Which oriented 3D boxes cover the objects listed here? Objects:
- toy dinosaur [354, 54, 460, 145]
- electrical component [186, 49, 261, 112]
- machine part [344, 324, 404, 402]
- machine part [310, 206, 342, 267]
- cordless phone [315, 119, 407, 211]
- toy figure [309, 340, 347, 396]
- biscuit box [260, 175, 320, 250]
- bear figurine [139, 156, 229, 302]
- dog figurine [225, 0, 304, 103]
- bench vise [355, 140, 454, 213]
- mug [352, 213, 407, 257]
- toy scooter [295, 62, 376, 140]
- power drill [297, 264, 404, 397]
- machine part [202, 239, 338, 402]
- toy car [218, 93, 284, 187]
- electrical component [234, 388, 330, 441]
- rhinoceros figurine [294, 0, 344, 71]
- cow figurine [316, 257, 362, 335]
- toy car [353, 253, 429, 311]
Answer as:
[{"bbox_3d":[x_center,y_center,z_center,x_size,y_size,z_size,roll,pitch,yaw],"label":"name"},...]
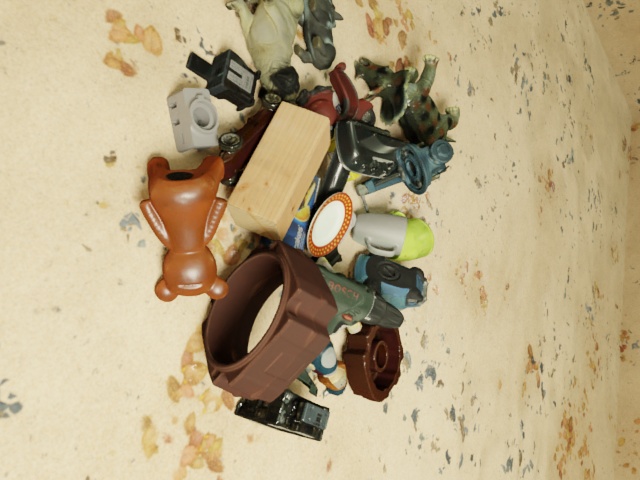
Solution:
[{"bbox_3d":[0.240,-0.294,1.290,0.404,0.131,0.192,42,68,-40],"label":"toy dinosaur"},{"bbox_3d":[-0.161,-0.277,0.902,0.119,0.048,0.075,30,62,-42],"label":"electrical component"},{"bbox_3d":[0.111,0.235,1.095,0.179,0.056,0.179,7,82,-56],"label":"machine part"},{"bbox_3d":[-0.002,-0.003,1.038,0.084,0.039,0.138,-35,111,-38],"label":"machine part"},{"bbox_3d":[0.069,-0.126,1.015,0.146,0.089,0.184,3,117,-48],"label":"cordless phone"},{"bbox_3d":[0.012,0.237,1.006,0.064,0.058,0.154,-30,113,-5],"label":"toy figure"},{"bbox_3d":[-0.059,-0.032,0.962,0.059,0.063,0.202,29,63,-40],"label":"biscuit box"},{"bbox_3d":[-0.193,-0.013,0.796,0.132,0.120,0.195,-106,-166,-59],"label":"bear figurine"},{"bbox_3d":[-0.072,-0.359,0.988,0.172,0.121,0.190,-44,130,-38],"label":"dog figurine"},{"bbox_3d":[0.177,-0.147,1.179,0.241,0.224,0.128,-25,100,-15],"label":"bench vise"},{"bbox_3d":[0.119,-0.008,1.112,0.080,0.107,0.109,97,6,-47],"label":"mug"},{"bbox_3d":[0.021,-0.261,1.019,0.184,0.075,0.135,-22,106,-28],"label":"toy scooter"},{"bbox_3d":[0.018,0.159,0.922,0.232,0.086,0.207,37,88,-22],"label":"power drill"},{"bbox_3d":[-0.082,0.114,0.791,0.087,0.201,0.202,34,16,-32],"label":"machine part"},{"bbox_3d":[-0.120,-0.170,0.902,0.202,0.053,0.089,-55,167,-40],"label":"toy car"},{"bbox_3d":[-0.052,0.280,0.871,0.114,0.134,0.058,36,60,-41],"label":"electrical component"},{"bbox_3d":[0.001,-0.441,1.080,0.112,0.073,0.190,4,81,-45],"label":"rhinoceros figurine"},{"bbox_3d":[0.011,0.121,1.003,0.098,0.068,0.167,-30,111,-2],"label":"cow figurine"},{"bbox_3d":[0.139,0.100,1.120,0.162,0.102,0.109,17,44,-2],"label":"toy car"}]
